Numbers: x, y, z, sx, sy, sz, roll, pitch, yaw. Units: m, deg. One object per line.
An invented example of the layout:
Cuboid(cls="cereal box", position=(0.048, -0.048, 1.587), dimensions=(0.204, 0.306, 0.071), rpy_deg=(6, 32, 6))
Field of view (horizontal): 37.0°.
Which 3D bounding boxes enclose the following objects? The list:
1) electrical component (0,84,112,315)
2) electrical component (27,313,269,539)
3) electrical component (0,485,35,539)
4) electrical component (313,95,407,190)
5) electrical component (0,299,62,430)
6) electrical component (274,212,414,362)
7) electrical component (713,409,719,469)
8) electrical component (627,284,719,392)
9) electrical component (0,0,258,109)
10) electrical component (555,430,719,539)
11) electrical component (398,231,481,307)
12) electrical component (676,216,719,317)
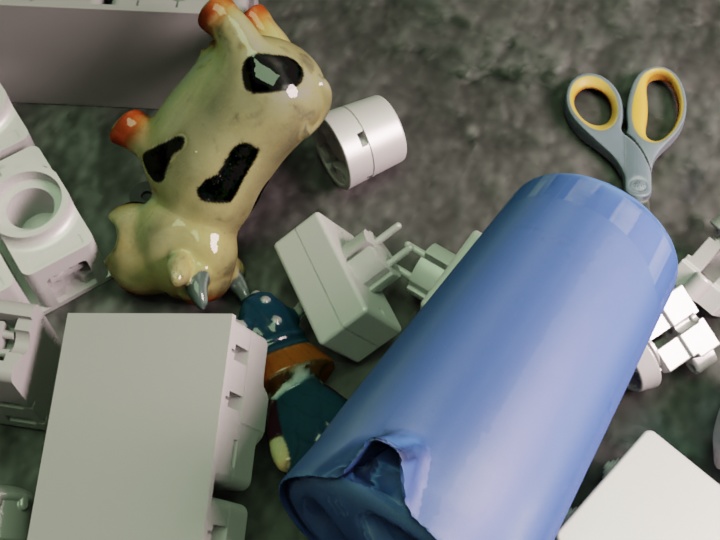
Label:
Cuboid(cls="electrical component", position=(-0.261, -0.052, 0.724), dimensions=(0.105, 0.060, 0.186), rpy_deg=(-30, 66, -15))
Cuboid(cls="electrical component", position=(-0.118, 0.122, 0.601), dimensions=(0.105, 0.060, 0.186), rpy_deg=(-1, 72, 20))
Cuboid(cls="electrical component", position=(-0.213, 0.157, 0.621), dimensions=(0.048, 0.048, 0.062), rpy_deg=(-3, 68, -1))
Cuboid(cls="electrical component", position=(0.000, -0.090, 0.745), dimensions=(0.047, 0.055, 0.055), rpy_deg=(-25, 64, -16))
Cuboid(cls="electrical component", position=(-0.217, 0.056, 0.648), dimensions=(0.056, 0.089, 0.050), rpy_deg=(8, 62, 5))
Cuboid(cls="electrical component", position=(0.000, 0.000, 0.679), dimensions=(0.076, 0.047, 0.083), rpy_deg=(-37, 56, 14))
Cuboid(cls="electrical component", position=(0.245, 0.088, 0.633), dimensions=(0.051, 0.080, 0.080), rpy_deg=(22, 64, 7))
Cuboid(cls="electrical component", position=(0.183, 0.044, 0.673), dimensions=(0.055, 0.048, 0.066), rpy_deg=(-32, 88, -13))
Cuboid(cls="electrical component", position=(-0.166, -0.171, 0.761), dimensions=(0.186, 0.105, 0.060), rpy_deg=(3, 62, 2))
Cuboid(cls="electrical component", position=(0.168, 0.156, 0.613), dimensions=(0.100, 0.048, 0.100), rpy_deg=(40, 69, 19))
Cuboid(cls="electrical component", position=(0.056, 0.008, 0.695), dimensions=(0.077, 0.047, 0.065), rpy_deg=(31, 66, 16))
Cuboid(cls="electrical component", position=(0.232, -0.003, 0.687), dimensions=(0.048, 0.066, 0.055), rpy_deg=(44, 104, 21))
